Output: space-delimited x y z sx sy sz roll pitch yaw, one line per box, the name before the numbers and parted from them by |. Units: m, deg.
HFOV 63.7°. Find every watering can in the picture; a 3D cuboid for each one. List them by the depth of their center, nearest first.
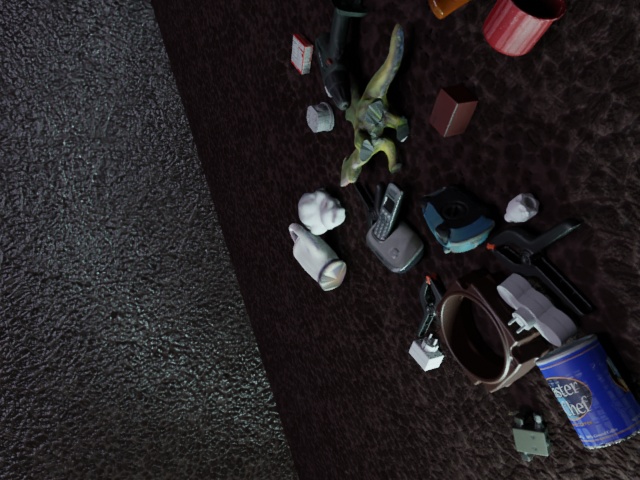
watering can | -0.007 0.067 1.642 0.227 0.104 0.341 47 170 26

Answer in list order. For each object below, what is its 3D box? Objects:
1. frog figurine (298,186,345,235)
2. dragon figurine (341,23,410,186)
frog figurine | 0.005 -0.076 1.509 0.162 0.122 0.135 -125 47 -59
dragon figurine | 0.104 -0.299 1.181 0.247 0.122 0.402 -126 39 -53
